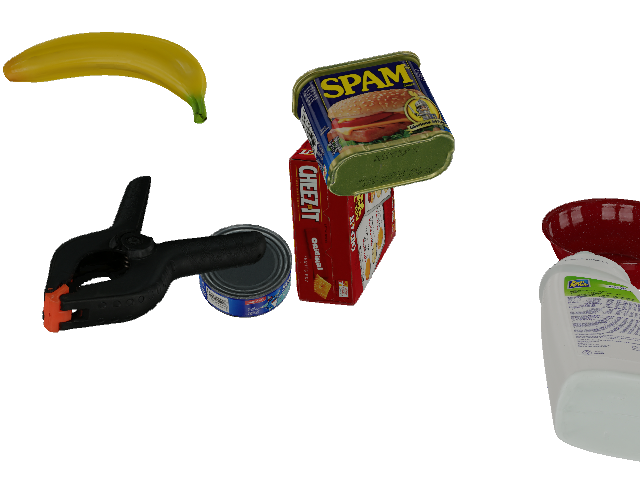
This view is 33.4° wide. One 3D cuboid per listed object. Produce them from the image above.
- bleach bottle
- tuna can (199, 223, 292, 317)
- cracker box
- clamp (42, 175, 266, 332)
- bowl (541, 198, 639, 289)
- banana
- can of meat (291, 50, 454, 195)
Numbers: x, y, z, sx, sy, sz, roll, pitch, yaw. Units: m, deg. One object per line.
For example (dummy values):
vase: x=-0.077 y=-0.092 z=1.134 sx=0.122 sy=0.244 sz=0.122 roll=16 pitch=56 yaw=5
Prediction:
bleach bottle: x=0.221 y=0.071 z=0.819 sx=0.102 sy=0.068 sz=0.250 roll=9 pitch=23 yaw=5
tuna can: x=-0.069 y=0.028 z=0.972 sx=0.086 sy=0.086 sz=0.034 roll=0 pitch=-40 yaw=-2
cracker box: x=0.028 y=-0.045 z=1.195 sx=0.072 sy=0.164 sz=0.213 roll=2 pitch=22 yaw=16
clamp: x=-0.133 y=0.007 z=0.738 sx=0.120 sy=0.039 sz=0.171 roll=27 pitch=34 yaw=31
bowl: x=0.321 y=0.010 z=1.159 sx=0.162 sy=0.055 sz=0.162 roll=-2 pitch=27 yaw=1
banana: x=-0.175 y=-0.150 z=0.912 sx=0.198 sy=0.069 sz=0.037 roll=13 pitch=-40 yaw=18
can of meat: x=0.039 y=-0.085 z=0.790 sx=0.102 sy=0.084 sz=0.057 roll=-13 pitch=-32 yaw=-13
